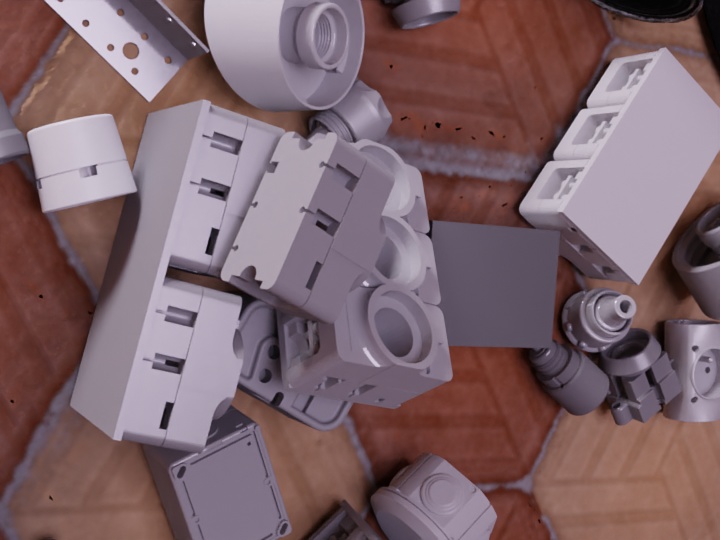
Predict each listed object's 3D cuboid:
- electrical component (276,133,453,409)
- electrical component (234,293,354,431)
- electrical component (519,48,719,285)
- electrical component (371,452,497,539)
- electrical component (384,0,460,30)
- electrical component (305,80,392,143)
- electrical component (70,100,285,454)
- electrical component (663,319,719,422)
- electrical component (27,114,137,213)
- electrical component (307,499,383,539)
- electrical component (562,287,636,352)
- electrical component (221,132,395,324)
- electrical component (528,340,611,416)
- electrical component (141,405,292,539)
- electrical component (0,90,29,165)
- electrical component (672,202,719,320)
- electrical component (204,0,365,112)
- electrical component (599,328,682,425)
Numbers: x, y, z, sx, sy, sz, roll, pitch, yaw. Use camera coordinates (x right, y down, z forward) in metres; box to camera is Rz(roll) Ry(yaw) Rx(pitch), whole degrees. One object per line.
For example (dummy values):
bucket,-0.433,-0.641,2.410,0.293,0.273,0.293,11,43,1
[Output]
electrical component,0.000,0.000,0.662,0.089,0.062,0.150,15,57,-38
electrical component,-0.052,0.057,0.685,0.095,0.059,0.053,35,77,-24
electrical component,0.197,-0.076,0.802,0.089,0.062,0.150,40,76,-23
electrical component,0.050,0.169,0.734,0.051,0.080,0.080,-41,110,-24
electrical component,0.040,-0.195,0.724,0.066,0.048,0.055,-16,93,-25
electrical component,-0.013,-0.092,0.704,0.062,0.043,0.043,-39,109,-19
electrical component,-0.105,0.003,0.628,0.060,0.105,0.186,16,86,-27
electrical component,0.281,0.079,0.864,0.079,0.044,0.077,-2,94,-27
electrical component,-0.163,-0.062,0.624,0.055,0.055,0.047,-16,96,-25
electrical component,0.041,0.252,0.713,0.060,0.105,0.186,-43,111,-7
electrical component,0.182,0.034,0.798,0.048,0.062,0.048,4,75,-15
electrical component,-0.025,-0.021,0.581,0.056,0.050,0.089,32,76,-39
electrical component,0.151,0.075,0.800,0.078,0.040,0.040,42,75,-23
electrical component,-0.090,0.140,0.674,0.062,0.061,0.096,-24,112,-25
electrical component,-0.214,-0.081,0.605,0.040,0.040,0.046,-23,98,-24
electrical component,0.294,-0.020,0.833,0.108,0.108,0.060,-47,106,-17
electrical component,-0.044,-0.148,0.670,0.099,0.064,0.099,-22,116,-53
electrical component,0.213,0.079,0.830,0.066,0.048,0.055,-35,116,-21
